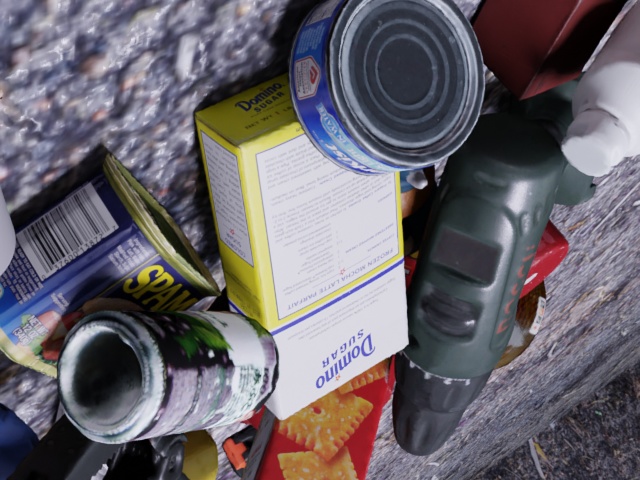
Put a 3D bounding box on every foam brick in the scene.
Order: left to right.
[{"bbox_3d":[0.123,-0.124,0.574,0.052,0.051,0.078,-24,156,-32],"label":"foam brick"}]

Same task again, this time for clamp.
[{"bbox_3d":[-0.088,0.116,0.552,0.209,0.036,0.165,-28,129,-62],"label":"clamp"},{"bbox_3d":[-0.040,0.203,1.037,0.171,0.039,0.120,-3,135,-49],"label":"clamp"}]

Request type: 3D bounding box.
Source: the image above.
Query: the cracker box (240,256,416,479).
[{"bbox_3d":[-0.004,0.127,0.715,0.164,0.072,0.213,113,-3,-55],"label":"cracker box"}]

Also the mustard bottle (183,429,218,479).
[{"bbox_3d":[-0.167,0.196,0.769,0.191,0.058,0.096,-25,158,-32],"label":"mustard bottle"}]

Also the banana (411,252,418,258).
[{"bbox_3d":[0.075,0.038,0.803,0.037,0.069,0.198,-9,-171,-2],"label":"banana"}]

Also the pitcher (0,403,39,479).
[{"bbox_3d":[-0.237,0.180,0.497,0.145,0.149,0.242,-38,160,32],"label":"pitcher"}]

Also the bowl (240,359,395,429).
[{"bbox_3d":[0.010,0.133,0.920,0.162,0.055,0.162,-27,155,-14],"label":"bowl"}]

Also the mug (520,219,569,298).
[{"bbox_3d":[0.131,0.002,0.823,0.117,0.081,0.093,-11,147,-52],"label":"mug"}]

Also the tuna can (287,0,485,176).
[{"bbox_3d":[0.031,-0.072,0.471,0.086,0.086,0.034,-27,-168,-29],"label":"tuna can"}]

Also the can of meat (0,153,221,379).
[{"bbox_3d":[-0.103,0.018,0.489,0.084,0.057,0.102,-35,160,-2],"label":"can of meat"}]

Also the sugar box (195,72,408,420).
[{"bbox_3d":[-0.004,0.001,0.543,0.093,0.048,0.176,-27,135,-26],"label":"sugar box"}]

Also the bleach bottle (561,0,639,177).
[{"bbox_3d":[0.207,-0.134,0.570,0.250,0.068,0.102,-50,166,-22],"label":"bleach bottle"}]
